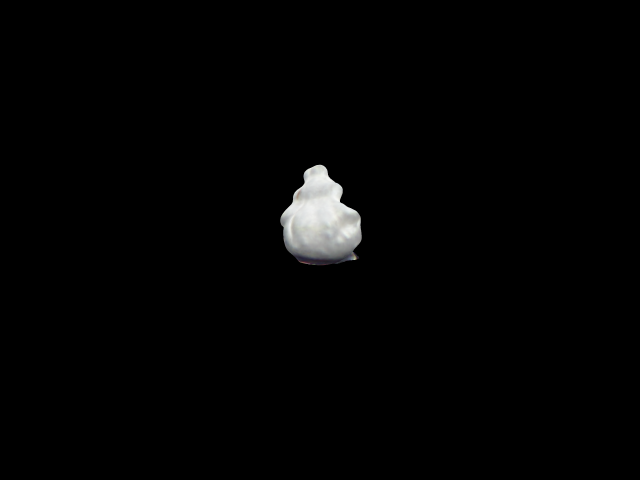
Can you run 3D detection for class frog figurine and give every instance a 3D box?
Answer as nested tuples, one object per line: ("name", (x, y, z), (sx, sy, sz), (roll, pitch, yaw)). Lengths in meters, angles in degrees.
("frog figurine", (0.003, -0.043, 0.850), (0.137, 0.158, 0.123), (6, 12, 31))
